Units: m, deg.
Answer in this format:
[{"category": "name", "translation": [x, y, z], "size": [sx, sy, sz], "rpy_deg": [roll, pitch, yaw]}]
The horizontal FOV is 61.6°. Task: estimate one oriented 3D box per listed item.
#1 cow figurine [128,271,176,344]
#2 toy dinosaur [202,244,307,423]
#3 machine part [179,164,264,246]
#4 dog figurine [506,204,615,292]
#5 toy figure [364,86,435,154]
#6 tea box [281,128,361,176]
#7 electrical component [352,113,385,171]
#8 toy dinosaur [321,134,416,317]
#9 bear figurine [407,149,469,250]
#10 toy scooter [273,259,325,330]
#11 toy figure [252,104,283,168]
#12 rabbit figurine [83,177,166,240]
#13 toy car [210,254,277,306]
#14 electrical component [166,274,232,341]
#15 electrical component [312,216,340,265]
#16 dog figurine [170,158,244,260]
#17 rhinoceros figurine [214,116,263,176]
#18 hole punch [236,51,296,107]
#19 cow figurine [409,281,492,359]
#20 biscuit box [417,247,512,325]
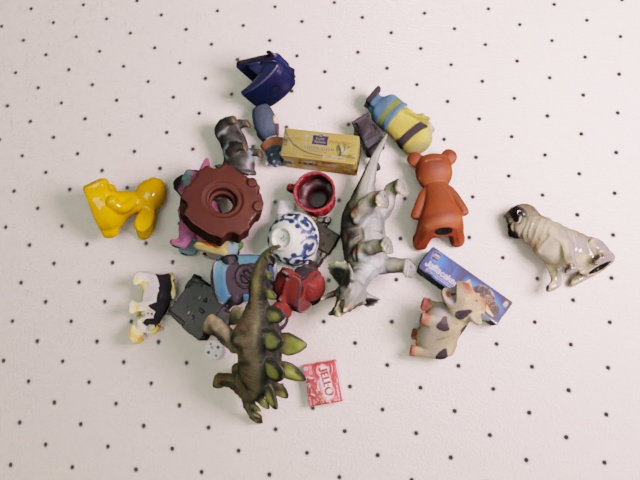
[{"category": "cow figurine", "translation": [-0.379, 0.154, 1.219], "size": [0.098, 0.068, 0.167], "rpy_deg": [5, 81, 2]}, {"category": "toy dinosaur", "translation": [-0.121, 0.199, 1.042], "size": [0.199, 0.105, 0.470], "rpy_deg": [18, 125, 30]}, {"category": "machine part", "translation": [-0.209, -0.077, 1.149], "size": [0.179, 0.056, 0.179], "rpy_deg": [4, 69, -12]}, {"category": "dog figurine", "translation": [0.502, -0.007, 1.127], "size": [0.172, 0.121, 0.191], "rpy_deg": [-5, 57, -27]}, {"category": "toy figure", "translation": [0.177, -0.266, 1.219], "size": [0.180, 0.082, 0.089], "rpy_deg": [38, 97, 8]}, {"category": "tea box", "translation": [0.004, -0.199, 1.218], "size": [0.170, 0.098, 0.068], "rpy_deg": [7, 82, 7]}, {"category": "electrical component", "translation": [0.119, -0.220, 1.219], "size": [0.048, 0.074, 0.119], "rpy_deg": [-31, 73, 1]}, {"category": "toy dinosaur", "translation": [0.096, -0.016, 1.158], "size": [0.192, 0.131, 0.405], "rpy_deg": [-20, 56, 41]}, {"category": "bear figurine", "translation": [0.251, -0.092, 1.173], "size": [0.120, 0.131, 0.196], "rpy_deg": [-7, 61, 5]}, {"category": "toy scooter", "translation": [-0.048, 0.096, 1.118], "size": [0.075, 0.184, 0.135], "rpy_deg": [22, 127, 25]}, {"category": "toy figure", "translation": [-0.115, -0.242, 1.262], "size": [0.058, 0.064, 0.154], "rpy_deg": [-14, 81, -34]}, {"category": "rabbit figurine", "translation": [-0.438, -0.084, 1.249], "size": [0.173, 0.122, 0.162], "rpy_deg": [-24, 80, -17]}, {"category": "toy car", "translation": [-0.174, 0.080, 1.166], "size": [0.161, 0.103, 0.109], "rpy_deg": [-10, 94, -38]}, {"category": "electrical component", "translation": [-0.259, 0.158, 1.205], "size": [0.134, 0.058, 0.115], "rpy_deg": [33, 87, 12]}, {"category": "electrical component", "translation": [-0.001, -0.004, 1.209], "size": [0.078, 0.045, 0.102], "rpy_deg": [37, 86, 14]}, {"category": "dog figurine", "translation": [-0.253, -0.070, 1.224], "size": [0.192, 0.108, 0.219], "rpy_deg": [10, 78, 10]}, {"category": "rhinoceros figurine", "translation": [-0.197, -0.194, 1.242], "size": [0.112, 0.073, 0.190], "rpy_deg": [-20, 82, 25]}, {"category": "hole punch", "translation": [-0.123, -0.369, 1.254], "size": [0.116, 0.142, 0.092], "rpy_deg": [-10, 76, 19]}, {"category": "cow figurine", "translation": [0.262, 0.164, 1.083], "size": [0.127, 0.194, 0.085], "rpy_deg": [12, 36, 1]}, {"category": "biscuit box", "translation": [0.302, 0.098, 1.142], "size": [0.203, 0.062, 0.059], "rpy_deg": [36, 85, 12]}]
